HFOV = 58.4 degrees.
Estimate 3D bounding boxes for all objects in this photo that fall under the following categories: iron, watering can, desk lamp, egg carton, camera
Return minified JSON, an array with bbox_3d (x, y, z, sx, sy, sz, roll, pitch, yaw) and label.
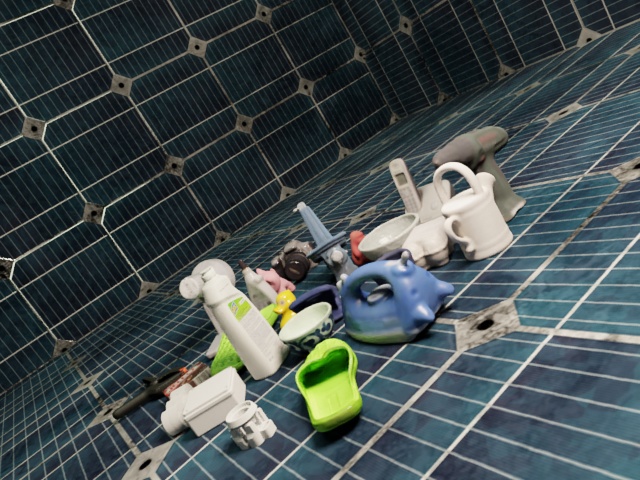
[{"bbox_3d":[0.103,0.101,1.036,0.257,0.141,0.119,-18,19,47],"label":"iron"},{"bbox_3d":[0.291,-0.068,1.124,0.100,0.194,0.173,-23,15,32],"label":"watering can"},{"bbox_3d":[-0.279,0.168,1.515,0.118,0.214,0.203,-28,13,14],"label":"desk lamp"},{"bbox_3d":[0.241,0.007,1.242,0.107,0.069,0.150,-23,15,33],"label":"egg carton"},{"bbox_3d":[-0.083,0.068,1.698,0.143,0.101,0.137,-28,13,14],"label":"camera"}]

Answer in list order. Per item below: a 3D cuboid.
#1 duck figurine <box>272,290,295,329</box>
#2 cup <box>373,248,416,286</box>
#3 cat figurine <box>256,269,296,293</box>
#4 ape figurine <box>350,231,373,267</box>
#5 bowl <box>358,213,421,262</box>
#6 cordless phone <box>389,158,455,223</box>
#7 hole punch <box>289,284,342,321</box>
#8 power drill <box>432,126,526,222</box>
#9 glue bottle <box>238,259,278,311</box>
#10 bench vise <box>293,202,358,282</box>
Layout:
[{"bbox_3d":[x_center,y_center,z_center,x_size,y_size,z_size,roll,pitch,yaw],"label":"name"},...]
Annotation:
[{"bbox_3d":[-0.065,0.157,1.347,0.105,0.086,0.077,-38,14,-26],"label":"duck figurine"},{"bbox_3d":[0.154,0.074,1.127,0.091,0.095,0.117,-31,13,4],"label":"cup"},{"bbox_3d":[-0.130,0.119,1.573,0.067,0.118,0.128,-28,13,13],"label":"cat figurine"},{"bbox_3d":[0.107,0.019,1.459,0.076,0.092,0.078,-21,16,39],"label":"ape figurine"},{"bbox_3d":[0.179,0.008,1.372,0.167,0.075,0.167,-30,13,8],"label":"bowl"},{"bbox_3d":[0.260,-0.134,1.475,0.147,0.185,0.094,-19,18,44],"label":"cordless phone"},{"bbox_3d":[-0.009,0.141,1.262,0.108,0.091,0.101,-30,13,7],"label":"hole punch"},{"bbox_3d":[0.350,-0.140,1.228,0.230,0.208,0.075,-41,16,-36],"label":"power drill"},{"bbox_3d":[-0.164,0.124,1.505,0.078,0.173,0.037,-22,16,36],"label":"glue bottle"},{"bbox_3d":[0.022,-0.002,1.442,0.122,0.220,0.207,-36,14,-21],"label":"bench vise"}]
